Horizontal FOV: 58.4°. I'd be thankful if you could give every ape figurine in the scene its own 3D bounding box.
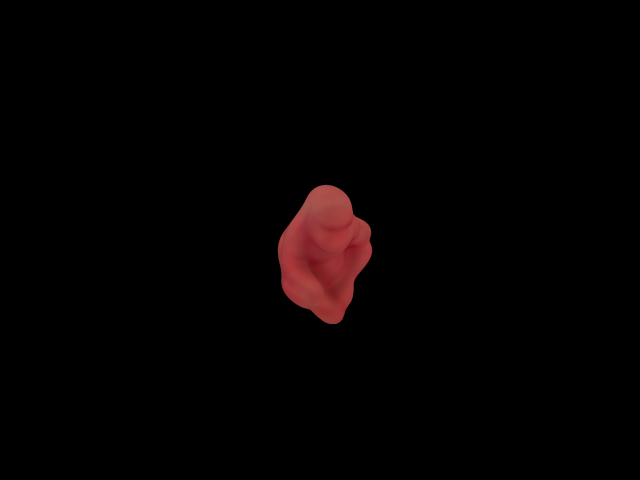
[{"bbox_3d":[0.004,0.001,0.400,0.078,0.092,0.076,-25,54,-20],"label":"ape figurine"}]
